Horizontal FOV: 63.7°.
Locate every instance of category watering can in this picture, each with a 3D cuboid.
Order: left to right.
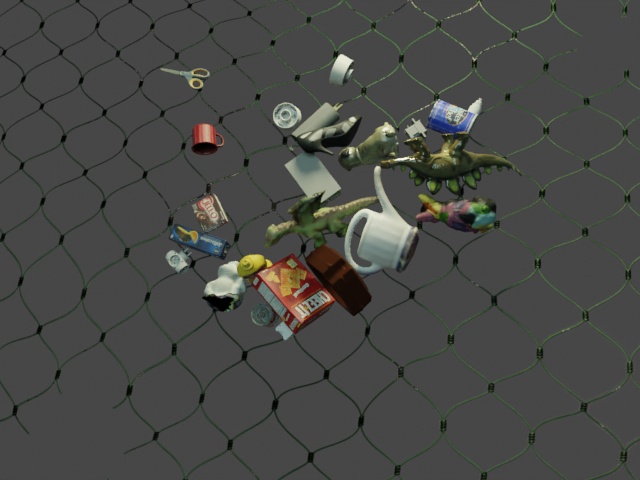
[{"bbox_3d":[0.207,-0.040,1.629,0.225,0.105,0.344,21,101,11],"label":"watering can"}]

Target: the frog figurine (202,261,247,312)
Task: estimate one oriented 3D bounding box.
[{"bbox_3d":[-0.308,0.151,1.691,0.137,0.120,0.163,-14,38,13],"label":"frog figurine"}]

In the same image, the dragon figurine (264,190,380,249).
[{"bbox_3d":[0.005,-0.082,1.630,0.410,0.239,0.124,-31,69,1],"label":"dragon figurine"}]
